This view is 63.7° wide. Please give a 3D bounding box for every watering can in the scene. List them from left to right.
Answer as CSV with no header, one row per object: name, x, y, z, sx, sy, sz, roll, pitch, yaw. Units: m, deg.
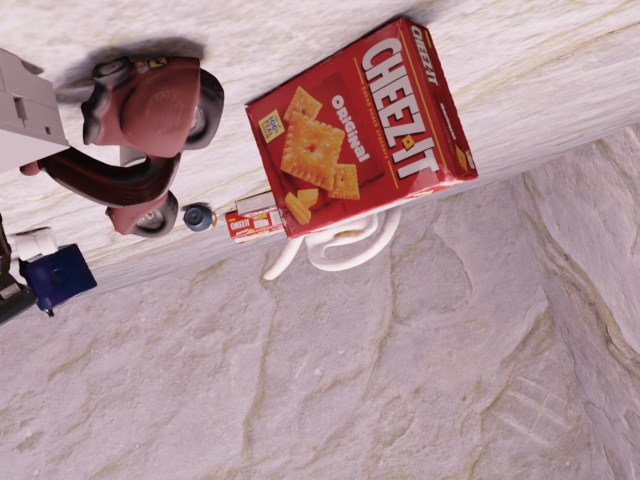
watering can,0.003,-0.048,0.955,0.344,0.228,0.103,-18,156,42
